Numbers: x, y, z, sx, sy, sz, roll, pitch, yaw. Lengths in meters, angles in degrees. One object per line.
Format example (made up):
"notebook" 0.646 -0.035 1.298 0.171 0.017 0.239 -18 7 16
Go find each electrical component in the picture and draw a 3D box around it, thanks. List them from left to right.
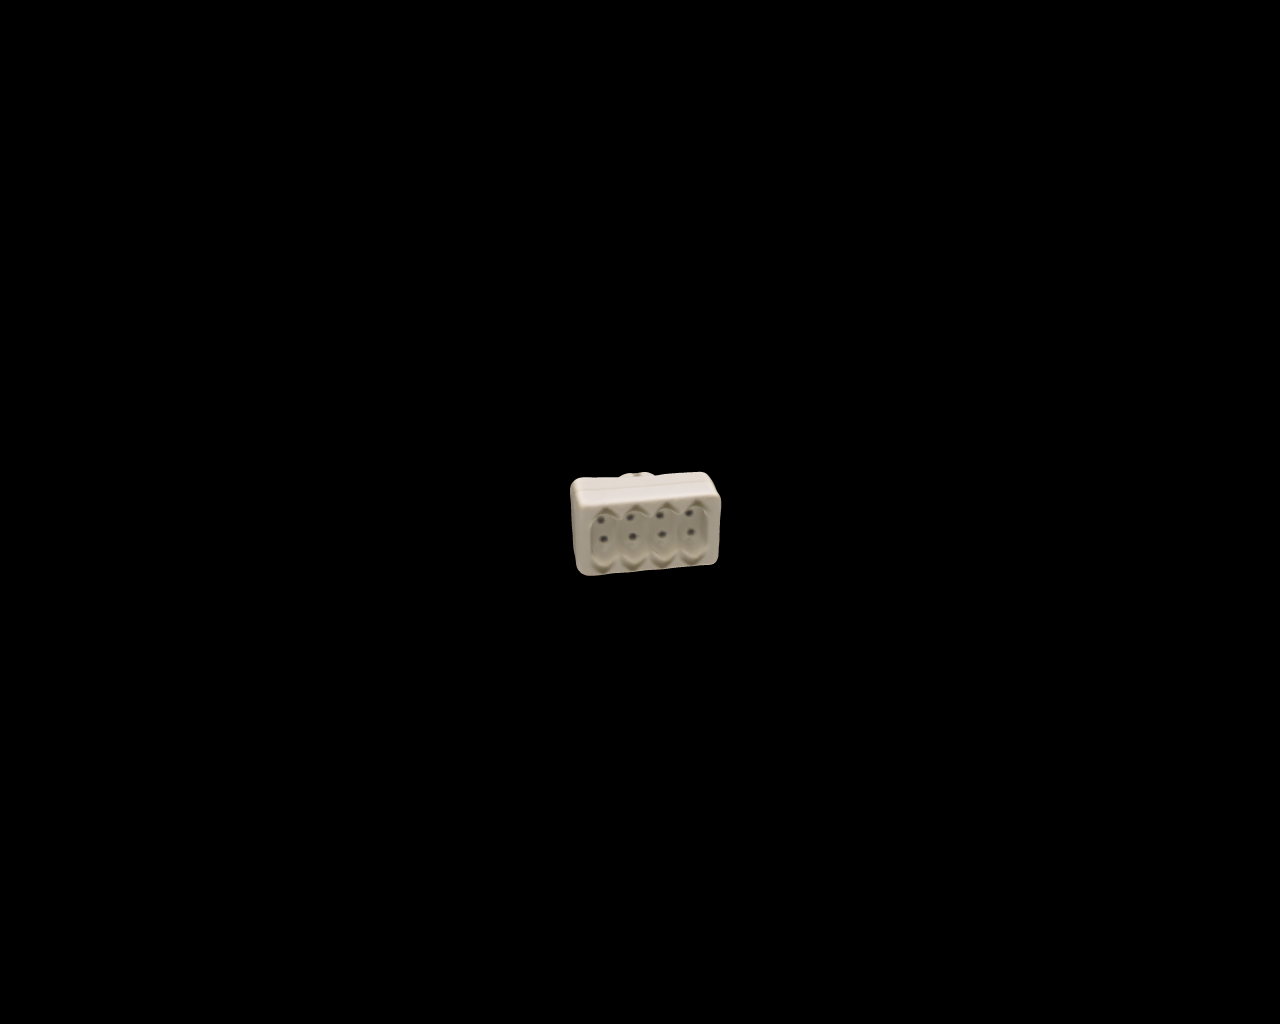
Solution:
"electrical component" 0.001 -0.003 0.650 0.083 0.047 0.076 -4 28 -7
